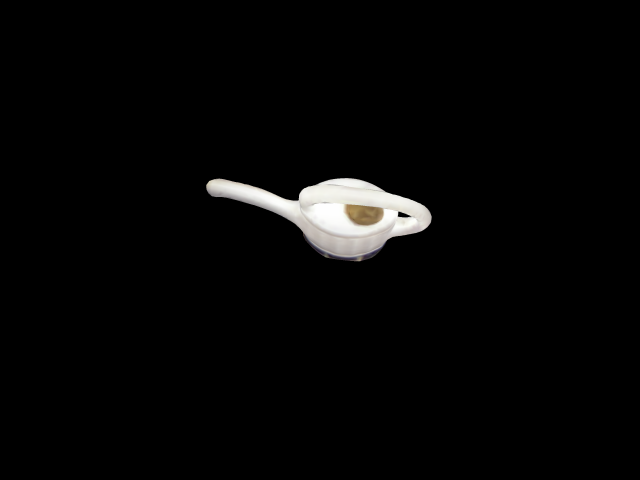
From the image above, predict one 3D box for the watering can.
[{"bbox_3d":[0.003,-0.043,0.850,0.348,0.105,0.221,7,-17,2],"label":"watering can"}]
